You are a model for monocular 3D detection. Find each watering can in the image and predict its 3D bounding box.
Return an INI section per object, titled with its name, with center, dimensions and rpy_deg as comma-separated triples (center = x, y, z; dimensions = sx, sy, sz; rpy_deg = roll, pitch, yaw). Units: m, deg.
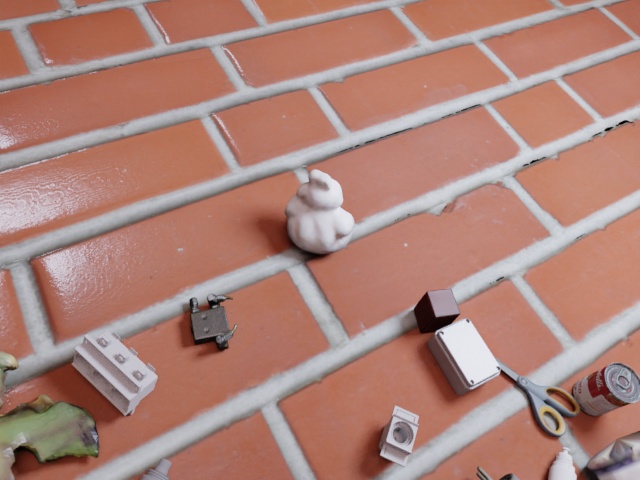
[watering can]
center = 0.582, 0.413, 0.818
dimensions = 0.349, 0.229, 0.101
rpy_deg = -12, -30, -16

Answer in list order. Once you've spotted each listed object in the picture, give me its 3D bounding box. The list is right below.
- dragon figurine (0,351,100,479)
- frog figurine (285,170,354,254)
[dragon figurine]
center = -0.426, 0.317, 0.702
dimensions = 0.246, 0.415, 0.119
rpy_deg = -27, -24, -34
[frog figurine]
center = 0.003, -0.049, 0.981
dimensions = 0.138, 0.125, 0.156
rpy_deg = 29, -32, 8
